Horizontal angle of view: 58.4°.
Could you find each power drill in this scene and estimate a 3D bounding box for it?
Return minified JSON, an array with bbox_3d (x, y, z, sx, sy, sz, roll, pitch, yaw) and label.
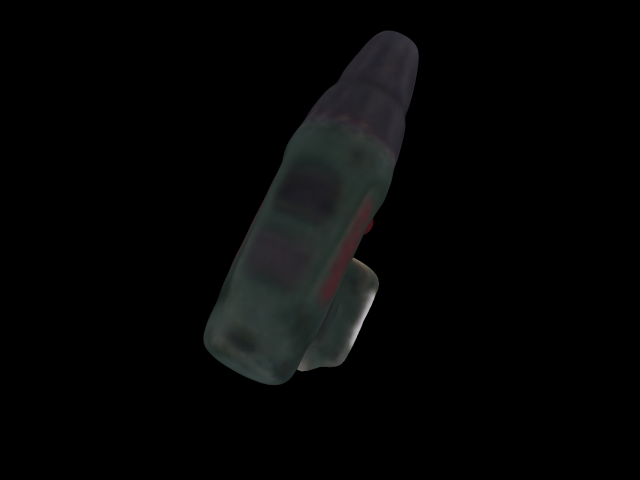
[{"bbox_3d":[0.004,0.001,0.400,0.075,0.208,0.230,21,62,12],"label":"power drill"}]
